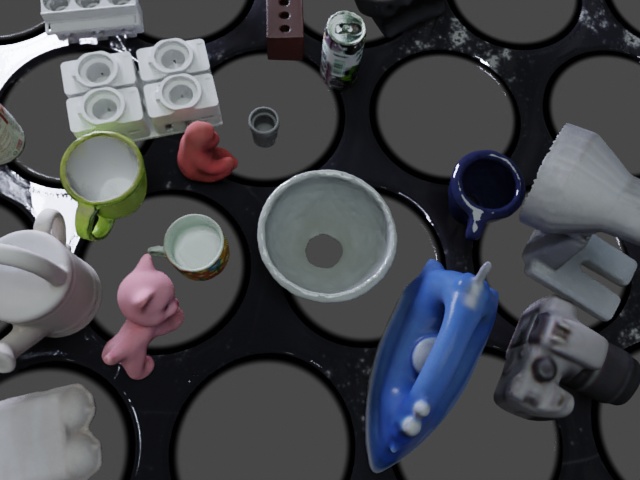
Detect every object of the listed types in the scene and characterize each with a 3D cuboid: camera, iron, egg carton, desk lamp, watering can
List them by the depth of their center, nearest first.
[{"bbox_3d":[-0.309,0.049,0.607,0.101,0.194,0.173,-12,74,-8],"label":"watering can"},{"bbox_3d":[-0.314,0.221,0.618,0.150,0.069,0.107,-13,74,-8],"label":"egg carton"},{"bbox_3d":[0.125,0.141,0.638,0.118,0.141,0.258,26,73,4],"label":"iron"},{"bbox_3d":[0.317,-0.018,0.665,0.203,0.213,0.118,33,73,6],"label":"desk lamp"},{"bbox_3d":[0.296,0.152,0.669,0.136,0.101,0.143,26,73,4],"label":"camera"}]

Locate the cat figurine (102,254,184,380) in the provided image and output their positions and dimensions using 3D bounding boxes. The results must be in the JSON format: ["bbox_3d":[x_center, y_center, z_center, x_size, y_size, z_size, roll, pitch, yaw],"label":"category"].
[{"bbox_3d":[-0.202,0.086,0.643,0.067,0.118,0.128,26,73,4],"label":"cat figurine"}]

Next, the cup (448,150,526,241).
[{"bbox_3d":[0.197,-0.043,0.726,0.091,0.095,0.118,18,72,2],"label":"cup"}]

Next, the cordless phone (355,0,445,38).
[{"bbox_3d":[0.128,-0.381,0.779,0.148,0.185,0.094,-33,77,-13],"label":"cordless phone"}]

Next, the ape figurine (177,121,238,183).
[{"bbox_3d":[-0.147,-0.117,0.724,0.076,0.092,0.078,-19,75,-10],"label":"ape figurine"}]

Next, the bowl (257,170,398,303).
[{"bbox_3d":[0.006,0.003,0.708,0.167,0.075,0.167,1,72,-4],"label":"bowl"}]
